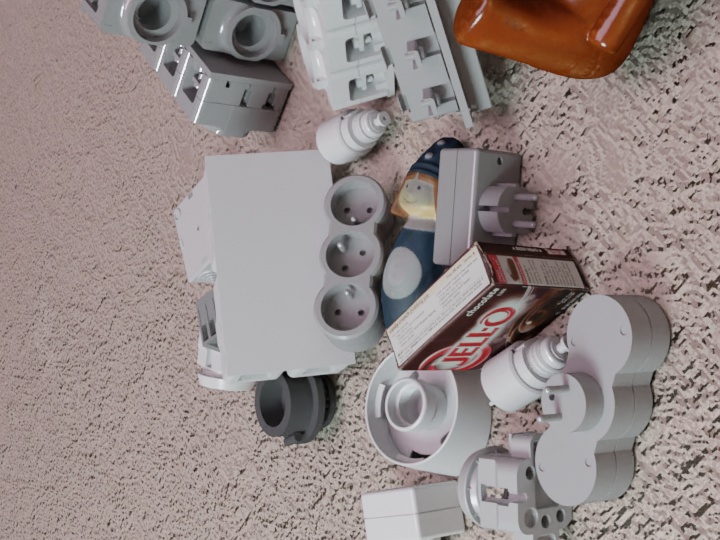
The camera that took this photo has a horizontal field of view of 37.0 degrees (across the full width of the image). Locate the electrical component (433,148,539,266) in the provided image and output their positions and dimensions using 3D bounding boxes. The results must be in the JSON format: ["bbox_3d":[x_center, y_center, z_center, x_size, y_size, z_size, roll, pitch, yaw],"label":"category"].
[{"bbox_3d":[0.096,-0.042,0.757,0.076,0.047,0.083,7,94,50],"label":"electrical component"}]

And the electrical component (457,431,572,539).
[{"bbox_3d":[0.104,0.149,0.731,0.057,0.058,0.078,-5,85,51],"label":"electrical component"}]

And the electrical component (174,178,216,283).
[{"bbox_3d":[-0.142,-0.041,1.072,0.100,0.048,0.099,-39,59,45],"label":"electrical component"}]

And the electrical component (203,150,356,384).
[{"bbox_3d":[-0.073,-0.002,0.918,0.060,0.105,0.186,131,133,-72],"label":"electrical component"}]

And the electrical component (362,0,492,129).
[{"bbox_3d":[0.046,-0.166,0.753,0.063,0.121,0.078,-14,41,12],"label":"electrical component"}]

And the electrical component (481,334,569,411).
[{"bbox_3d":[0.117,0.066,0.730,0.078,0.040,0.040,-42,57,44],"label":"electrical component"}]

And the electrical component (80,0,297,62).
[{"bbox_3d":[-0.141,-0.255,0.964,0.060,0.186,0.105,48,126,43],"label":"electrical component"}]

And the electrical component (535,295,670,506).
[{"bbox_3d":[0.139,0.082,0.672,0.052,0.074,0.138,28,111,50],"label":"electrical component"}]

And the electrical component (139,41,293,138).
[{"bbox_3d":[-0.144,-0.195,1.047,0.150,0.089,0.061,52,128,41],"label":"electrical component"}]

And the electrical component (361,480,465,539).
[{"bbox_3d":[0.043,0.204,0.819,0.066,0.047,0.076,-22,72,51],"label":"electrical component"}]

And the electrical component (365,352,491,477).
[{"bbox_3d":[0.053,0.105,0.814,0.099,0.064,0.099,-13,70,41],"label":"electrical component"}]

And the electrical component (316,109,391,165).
[{"bbox_3d":[-0.003,-0.115,0.897,0.078,0.040,0.040,-17,75,52],"label":"electrical component"}]

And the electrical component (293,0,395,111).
[{"bbox_3d":[-0.017,-0.206,0.838,0.150,0.062,0.089,85,167,-63],"label":"electrical component"}]

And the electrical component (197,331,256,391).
[{"bbox_3d":[-0.126,0.085,1.041,0.078,0.058,0.057,9,93,53],"label":"electrical component"}]

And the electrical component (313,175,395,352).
[{"bbox_3d":[0.000,0.000,0.873,0.052,0.073,0.138,0,70,13],"label":"electrical component"}]
